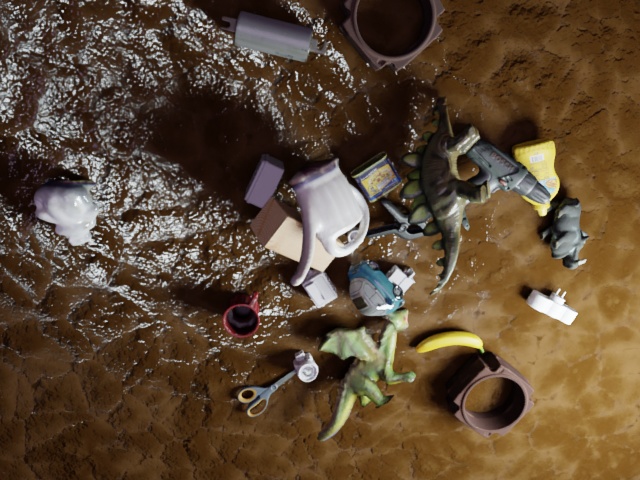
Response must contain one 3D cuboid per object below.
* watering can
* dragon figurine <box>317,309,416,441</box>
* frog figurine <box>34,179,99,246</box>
[{"bbox_3d":[0.003,-0.057,1.138,0.103,0.353,0.223,-22,99,38],"label":"watering can"},{"bbox_3d":[0.093,0.338,1.376,0.410,0.122,0.242,-38,96,-1],"label":"dragon figurine"},{"bbox_3d":[-0.596,-0.063,1.216,0.137,0.123,0.159,-2,95,-23],"label":"frog figurine"}]
